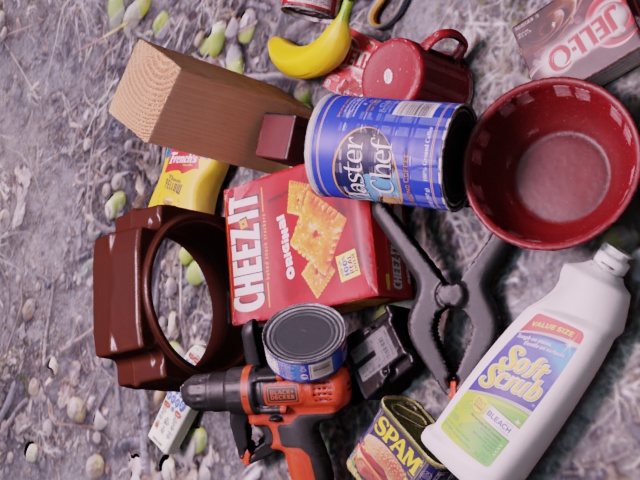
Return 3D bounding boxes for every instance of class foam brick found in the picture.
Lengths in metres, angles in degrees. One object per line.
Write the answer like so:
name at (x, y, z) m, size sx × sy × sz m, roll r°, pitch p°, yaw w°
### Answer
foam brick at (-0.024, -0.110, 1.203) m, size 0.051 × 0.078 × 0.053 m, roll 11°, pitch 88°, yaw 44°

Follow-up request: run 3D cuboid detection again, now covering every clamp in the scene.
clamp at (0.122, 0.048, 1.047) m, size 0.165 × 0.036 × 0.210 m, roll 5°, pitch 89°, yaw 24°
clamp at (-0.060, 0.170, 1.182) m, size 0.120 × 0.039 × 0.172 m, roll 34°, pitch 109°, yaw 5°

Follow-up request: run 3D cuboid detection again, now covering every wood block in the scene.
wood block at (-0.120, -0.146, 1.210) m, size 0.090 × 0.205 × 0.091 m, roll 38°, pitch 108°, yaw 40°

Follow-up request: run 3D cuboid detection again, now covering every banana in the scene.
banana at (-0.011, -0.216, 1.212) m, size 0.198 × 0.037 × 0.069 m, roll -6°, pitch 69°, yaw 61°

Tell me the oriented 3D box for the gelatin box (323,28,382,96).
gelatin box at (0.052, -0.185, 1.178) m, size 0.089 × 0.030 × 0.073 m, roll 37°, pitch 108°, yaw 40°

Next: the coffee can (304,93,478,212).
coffee can at (0.070, -0.085, 1.021) m, size 0.140 × 0.102 × 0.103 m, roll 8°, pitch 88°, yaw 26°

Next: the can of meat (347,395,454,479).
can of meat at (0.083, 0.219, 1.059) m, size 0.102 × 0.057 × 0.084 m, roll 47°, pitch 117°, yaw 38°

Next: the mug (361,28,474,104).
mug at (0.104, -0.167, 1.091) m, size 0.117 × 0.081 × 0.093 m, roll -48°, pitch 54°, yaw 26°

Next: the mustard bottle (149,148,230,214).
mustard bottle at (-0.155, -0.096, 1.337) m, size 0.096 × 0.058 × 0.192 m, roll 24°, pitch 99°, yaw 43°

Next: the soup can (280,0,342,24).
soup can at (-0.002, -0.307, 1.224) m, size 0.069 × 0.068 × 0.102 m, roll 14°, pitch 92°, yaw 43°

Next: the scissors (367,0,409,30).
scissors at (0.094, -0.330, 1.172) m, size 0.096 × 0.016 × 0.202 m, roll 37°, pitch 108°, yaw 37°

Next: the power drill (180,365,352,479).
power drill at (-0.050, 0.222, 1.119) m, size 0.185 × 0.057 × 0.188 m, roll -5°, pitch 98°, yaw 16°

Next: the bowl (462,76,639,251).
bowl at (0.214, -0.064, 0.970) m, size 0.162 × 0.055 × 0.162 m, roll -6°, pitch 75°, yaw 24°

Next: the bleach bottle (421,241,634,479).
bleach bottle at (0.197, 0.110, 0.969) m, size 0.103 × 0.067 × 0.251 m, roll 41°, pitch 108°, yaw 39°

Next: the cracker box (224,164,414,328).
cracker box at (-0.008, 0.001, 1.168) m, size 0.214 × 0.071 × 0.164 m, roll -15°, pitch 74°, yaw 39°

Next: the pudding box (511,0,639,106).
pudding box at (0.245, -0.186, 0.992) m, size 0.114 × 0.039 × 0.090 m, roll -32°, pitch 63°, yaw 35°

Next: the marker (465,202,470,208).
marker at (0.122, -0.072, 1.100) m, size 0.121 × 0.020 × 0.020 m, roll 48°, pitch 114°, yaw 37°

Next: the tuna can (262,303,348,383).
tuna can at (-0.015, 0.105, 1.087) m, size 0.086 × 0.086 × 0.034 m, roll 37°, pitch 147°, yaw 40°
